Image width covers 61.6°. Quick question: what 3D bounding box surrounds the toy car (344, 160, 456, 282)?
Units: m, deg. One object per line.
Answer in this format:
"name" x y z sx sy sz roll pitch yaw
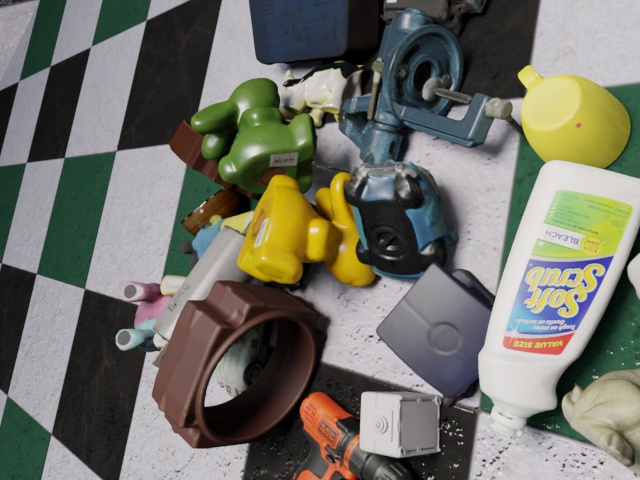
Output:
"toy car" 0.097 -0.034 0.630 0.109 0.161 0.103 2 37 33

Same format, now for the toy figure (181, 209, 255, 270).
"toy figure" -0.126 -0.005 0.834 0.180 0.082 0.089 -18 32 25

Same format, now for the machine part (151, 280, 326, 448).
"machine part" -0.098 0.163 0.701 0.087 0.201 0.201 24 95 42

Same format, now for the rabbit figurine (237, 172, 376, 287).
"rabbit figurine" -0.001 -0.002 0.692 0.122 0.173 0.162 -34 36 63

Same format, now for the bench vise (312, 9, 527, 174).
"bench vise" 0.119 -0.156 0.644 0.241 0.129 0.223 35 106 48

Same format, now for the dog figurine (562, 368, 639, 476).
"dog figurine" 0.305 0.110 0.413 0.173 0.121 0.190 34 88 41

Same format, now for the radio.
"radio" -0.014 -0.343 0.827 0.230 0.073 0.131 14 114 47

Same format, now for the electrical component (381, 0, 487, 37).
"electrical component" 0.157 -0.329 0.697 0.134 0.058 0.114 27 100 45

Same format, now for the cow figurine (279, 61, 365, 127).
"cow figurine" -0.009 -0.228 0.821 0.168 0.068 0.098 12 82 42

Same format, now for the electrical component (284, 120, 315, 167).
"electrical component" -0.046 -0.156 0.832 0.119 0.074 0.047 33 103 48

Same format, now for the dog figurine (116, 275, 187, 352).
"dog figurine" -0.227 0.131 0.874 0.192 0.219 0.108 -5 74 4

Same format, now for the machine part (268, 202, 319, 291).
"machine part" -0.027 0.011 0.768 0.039 0.084 0.138 -85 19 -72

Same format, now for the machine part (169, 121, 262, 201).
"machine part" -0.152 -0.130 0.865 0.180 0.179 0.056 39 104 43

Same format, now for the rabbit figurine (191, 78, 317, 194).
"rabbit figurine" -0.091 -0.149 0.750 0.159 0.121 0.170 -12 59 -5

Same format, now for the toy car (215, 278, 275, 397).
"toy car" -0.118 0.139 0.830 0.074 0.056 0.201 4 81 45

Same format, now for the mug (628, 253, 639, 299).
"mug" 0.309 0.010 0.437 0.107 0.081 0.109 -41 57 40

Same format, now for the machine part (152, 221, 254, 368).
"machine part" -0.147 0.068 0.729 0.079 0.079 0.243 24 75 45

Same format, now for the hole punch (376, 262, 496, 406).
"hole punch" 0.138 0.096 0.575 0.142 0.092 0.116 -52 52 16
